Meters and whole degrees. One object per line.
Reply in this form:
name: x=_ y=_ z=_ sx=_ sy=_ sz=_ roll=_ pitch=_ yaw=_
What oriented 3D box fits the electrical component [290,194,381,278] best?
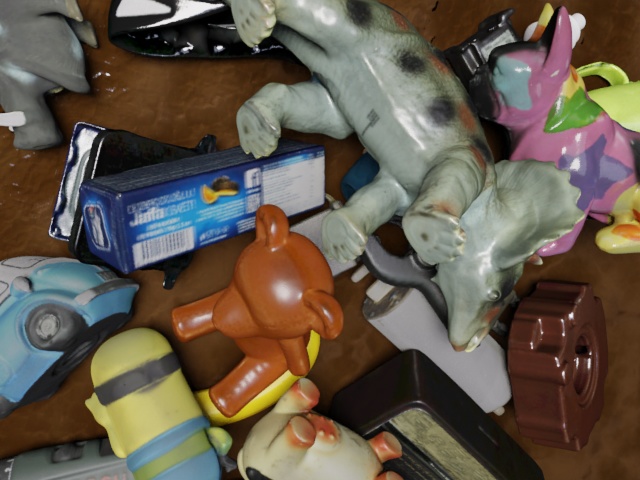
electrical component: x=-0.002 y=0.000 z=0.522 sx=0.102 sy=0.045 sz=0.078 roll=-32 pitch=96 yaw=-7

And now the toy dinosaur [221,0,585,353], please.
toy dinosaur: x=0.051 y=-0.099 z=0.408 sx=0.192 sy=0.131 sz=0.404 roll=-31 pitch=88 yaw=-43

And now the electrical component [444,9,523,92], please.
electrical component: x=0.188 y=-0.164 z=0.550 sx=0.075 sy=0.048 sz=0.119 roll=-41 pitch=107 yaw=-5

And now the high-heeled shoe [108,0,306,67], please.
high-heeled shoe: x=-0.047 y=-0.165 z=0.456 sx=0.249 sy=0.086 sz=0.145 roll=31 pitch=69 yaw=0

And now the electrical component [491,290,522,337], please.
electrical component: x=0.186 y=0.066 z=0.599 sx=0.094 sy=0.021 sz=0.063 roll=36 pitch=88 yaw=-17

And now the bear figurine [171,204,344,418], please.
bear figurine: x=-0.054 y=0.064 z=0.435 sx=0.132 sy=0.195 sz=0.120 roll=-30 pitch=79 yaw=-12

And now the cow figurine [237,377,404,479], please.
cow figurine: x=0.015 y=0.222 z=0.477 sx=0.195 sy=0.085 sz=0.127 roll=38 pitch=115 yaw=-18

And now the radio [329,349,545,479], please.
radio: x=0.120 y=0.226 z=0.553 sx=0.131 sy=0.073 sz=0.229 roll=-36 pitch=109 yaw=27

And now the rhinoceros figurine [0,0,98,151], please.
rhinoceros figurine: x=-0.239 y=-0.167 z=0.420 sx=0.112 sy=0.073 sz=0.190 roll=-18 pitch=103 yaw=-13

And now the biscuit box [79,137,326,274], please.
biscuit box: x=-0.085 y=-0.037 z=0.438 sx=0.202 sy=0.063 sz=0.059 roll=-21 pitch=120 yaw=-41

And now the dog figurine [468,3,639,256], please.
dog figurine: x=0.236 y=-0.099 z=0.481 sx=0.192 sy=0.108 sz=0.219 roll=-4 pitch=115 yaw=18

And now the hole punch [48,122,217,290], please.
hole punch: x=-0.163 y=-0.036 z=0.465 sx=0.115 sy=0.092 sz=0.142 roll=13 pitch=93 yaw=-46

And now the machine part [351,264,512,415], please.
machine part: x=0.128 y=0.102 z=0.560 sx=0.243 sy=0.079 sz=0.079 roll=44 pitch=86 yaw=-16

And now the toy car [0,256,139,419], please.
toy car: x=-0.241 y=0.068 z=0.450 sx=0.161 sy=0.109 sz=0.103 roll=-44 pitch=84 yaw=7

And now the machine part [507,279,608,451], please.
machine part: x=0.259 y=0.130 z=0.571 sx=0.179 sy=0.056 sz=0.179 roll=0 pitch=90 yaw=-49

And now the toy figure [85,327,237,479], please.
toy figure: x=-0.132 y=0.159 z=0.459 sx=0.082 sy=0.089 sz=0.180 roll=-11 pitch=61 yaw=-45

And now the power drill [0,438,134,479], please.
power drill: x=-0.230 y=0.286 z=0.497 sx=0.232 sy=0.086 sz=0.207 roll=-14 pitch=94 yaw=-16

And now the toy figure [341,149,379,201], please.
toy figure: x=0.092 y=-0.083 z=0.532 sx=0.154 sy=0.058 sz=0.064 roll=-35 pitch=112 yaw=-13
